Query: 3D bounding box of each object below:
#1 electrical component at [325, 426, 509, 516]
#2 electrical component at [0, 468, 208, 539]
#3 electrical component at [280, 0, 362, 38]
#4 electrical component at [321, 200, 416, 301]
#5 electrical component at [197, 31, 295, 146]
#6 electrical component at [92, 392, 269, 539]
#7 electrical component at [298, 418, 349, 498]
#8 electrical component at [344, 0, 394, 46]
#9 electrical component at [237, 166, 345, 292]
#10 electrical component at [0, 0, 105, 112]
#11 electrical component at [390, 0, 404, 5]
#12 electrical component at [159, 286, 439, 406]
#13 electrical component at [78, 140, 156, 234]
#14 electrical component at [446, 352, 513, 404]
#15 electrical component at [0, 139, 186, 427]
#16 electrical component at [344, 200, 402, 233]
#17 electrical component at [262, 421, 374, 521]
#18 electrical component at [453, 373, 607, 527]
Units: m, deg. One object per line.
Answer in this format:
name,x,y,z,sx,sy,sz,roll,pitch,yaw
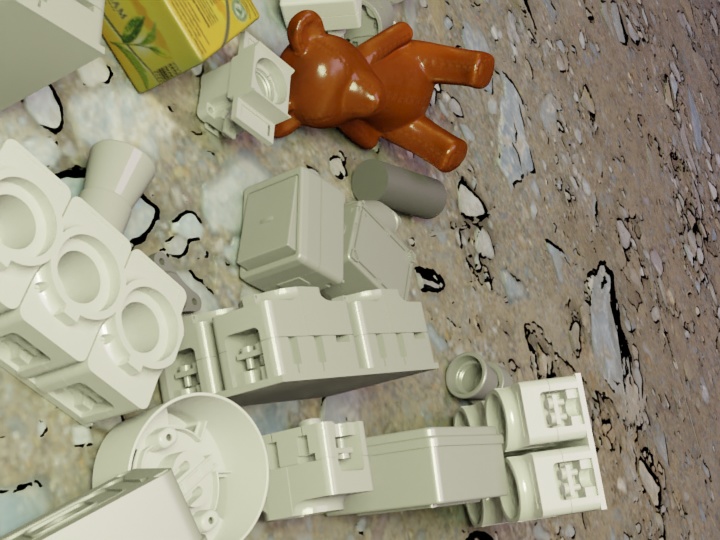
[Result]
electrical component,0.042,0.155,0.828,0.109,0.109,0.056,11,69,-54
electrical component,-0.143,0.153,0.553,0.113,0.078,0.057,-25,94,-31
electrical component,-0.031,-0.229,0.954,0.076,0.066,0.047,74,15,-61
electrical component,0.000,0.000,0.884,0.096,0.061,0.061,44,42,-36
electrical component,-0.088,-0.134,0.815,0.042,0.064,0.081,35,48,-45
electrical component,-0.110,0.128,0.655,0.099,0.064,0.099,30,51,-46
electrical component,-0.031,0.140,0.787,0.048,0.048,0.062,18,53,-52
electrical component,0.002,-0.233,1.008,0.055,0.055,0.047,62,30,-16
electrical component,-0.053,-0.034,0.821,0.061,0.062,0.096,30,51,-46
electrical component,-0.239,-0.162,0.566,0.186,0.105,0.060,28,52,-47
electrical component,0.027,-0.306,1.072,0.096,0.061,0.061,-1,76,-56
electrical component,-0.042,0.055,0.755,0.186,0.105,0.060,3,72,-56
electrical component,-0.161,-0.045,0.686,0.044,0.044,0.065,43,47,-37
electrical component,0.114,0.106,1.017,0.055,0.045,0.045,29,52,-47
electrical component,-0.176,0.010,0.618,0.150,0.062,0.089,46,41,-34
electrical component,0.012,-0.041,0.940,0.078,0.040,0.040,-7,81,-57
electrical component,-0.041,0.138,0.729,0.050,0.089,0.055,11,66,-54
electrical component,0.134,0.158,0.910,0.060,0.186,0.105,-5,76,-13
